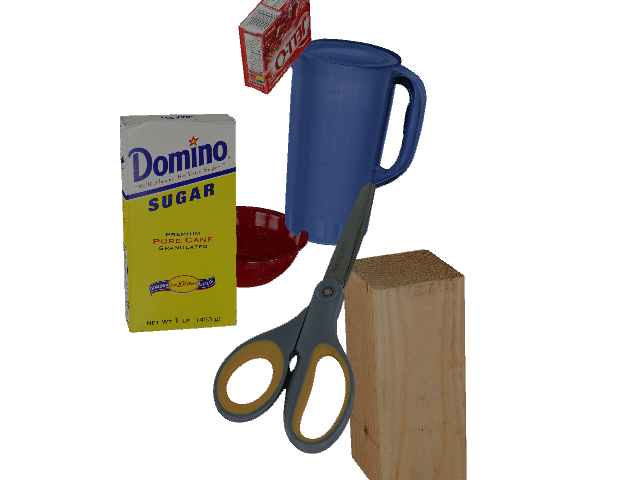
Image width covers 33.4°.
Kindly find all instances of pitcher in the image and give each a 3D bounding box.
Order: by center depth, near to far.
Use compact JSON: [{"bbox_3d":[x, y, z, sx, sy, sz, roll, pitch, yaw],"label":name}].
[{"bbox_3d":[0.029,-0.119,1.322,0.144,0.243,0.149,-3,25,-22],"label":"pitcher"}]

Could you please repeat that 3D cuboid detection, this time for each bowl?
[{"bbox_3d":[-0.097,0.013,1.319,0.162,0.055,0.162,4,25,-2],"label":"bowl"}]

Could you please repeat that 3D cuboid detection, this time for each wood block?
[{"bbox_3d":[0.080,0.123,1.009,0.090,0.206,0.091,-8,18,-16],"label":"wood block"}]

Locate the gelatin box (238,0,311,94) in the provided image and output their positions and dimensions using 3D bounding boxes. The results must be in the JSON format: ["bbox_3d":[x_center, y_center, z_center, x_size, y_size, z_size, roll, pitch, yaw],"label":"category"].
[{"bbox_3d":[-0.040,-0.194,1.005,0.030,0.089,0.073,23,-35,19],"label":"gelatin box"}]

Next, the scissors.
[{"bbox_3d":[-0.014,0.042,0.683,0.096,0.201,0.016,-2,-37,7],"label":"scissors"}]

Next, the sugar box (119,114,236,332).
[{"bbox_3d":[-0.117,-0.015,0.887,0.093,0.176,0.048,-4,15,-15],"label":"sugar box"}]
